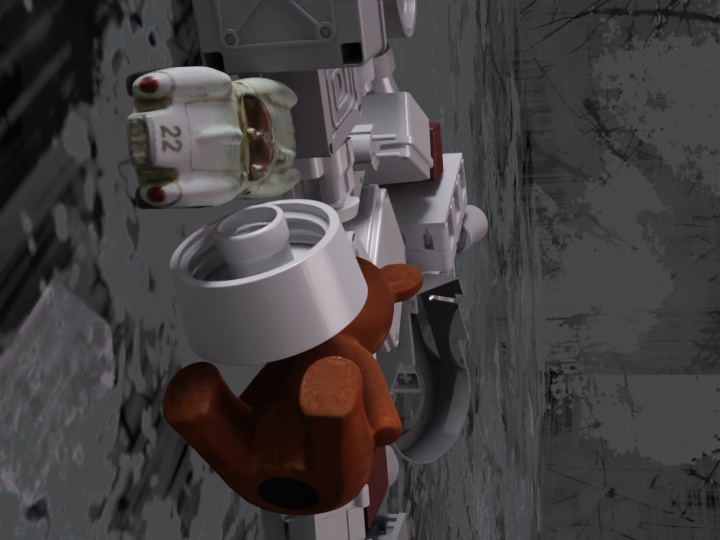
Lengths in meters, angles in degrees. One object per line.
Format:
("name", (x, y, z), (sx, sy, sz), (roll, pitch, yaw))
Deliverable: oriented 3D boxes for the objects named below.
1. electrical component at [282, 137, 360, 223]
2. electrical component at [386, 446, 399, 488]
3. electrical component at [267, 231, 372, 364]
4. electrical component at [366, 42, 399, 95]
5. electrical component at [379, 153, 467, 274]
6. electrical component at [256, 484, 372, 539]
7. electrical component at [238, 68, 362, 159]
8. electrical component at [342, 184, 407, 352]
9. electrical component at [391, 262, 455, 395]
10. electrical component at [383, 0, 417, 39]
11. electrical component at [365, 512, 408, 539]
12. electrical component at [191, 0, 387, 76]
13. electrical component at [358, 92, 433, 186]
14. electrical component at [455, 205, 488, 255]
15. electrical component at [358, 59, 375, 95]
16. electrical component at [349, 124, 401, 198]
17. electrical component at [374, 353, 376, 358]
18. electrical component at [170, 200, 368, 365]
("electrical component", (-0.031, -0.066, 0.807), (0.078, 0.058, 0.057), (-55, 138, -68))
("electrical component", (0.006, 0.160, 0.960), (0.077, 0.043, 0.079), (30, 60, -74))
("electrical component", (-0.028, 0.034, 0.807), (0.078, 0.057, 0.113), (59, 32, -64))
("electrical component", (0.013, -0.185, 1.024), (0.045, 0.045, 0.055), (-75, 158, -49))
("electrical component", (0.055, -0.056, 1.085), (0.150, 0.089, 0.061), (-70, 155, -56))
("electrical component", (-0.031, 0.153, 0.746), (0.079, 0.063, 0.121), (-12, 104, -35))
("electrical component", (-0.041, -0.129, 0.772), (0.113, 0.057, 0.078), (-63, 149, -63))
("electrical component", (0.000, 0.000, 0.927), (0.108, 0.056, 0.108), (68, 25, -55))
("electrical component", (0.062, 0.029, 1.168), (0.105, 0.060, 0.186), (74, 20, -46))
("electrical component", (0.013, -0.268, 1.001), (0.108, 0.060, 0.108), (-2, 90, -76))
("electrical component", (-0.002, 0.274, 0.876), (0.150, 0.062, 0.089), (-55, 141, -68))
("electrical component", (-0.046, -0.178, 0.653), (0.056, 0.109, 0.108), (-57, 143, -62))
("electrical component", (0.019, -0.116, 0.974), (0.113, 0.078, 0.057), (24, 62, -75))
("electrical component", (0.110, -0.041, 1.156), (0.065, 0.044, 0.044), (-43, 131, -65))
("electrical component", (-0.003, -0.175, 0.979), (0.035, 0.035, 0.061), (-74, 160, -51))
("electrical component", (-0.006, -0.099, 0.874), (0.083, 0.076, 0.047), (75, 19, -44))
("electrical component", (-0.013, 0.071, 0.873), (0.055, 0.055, 0.047), (51, 37, -68))
("electrical component", (-0.055, -0.002, 0.609), (0.108, 0.108, 0.060), (-69, 148, -57))
